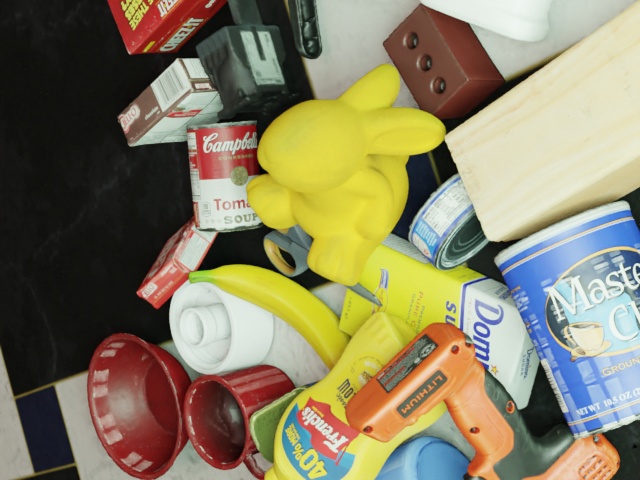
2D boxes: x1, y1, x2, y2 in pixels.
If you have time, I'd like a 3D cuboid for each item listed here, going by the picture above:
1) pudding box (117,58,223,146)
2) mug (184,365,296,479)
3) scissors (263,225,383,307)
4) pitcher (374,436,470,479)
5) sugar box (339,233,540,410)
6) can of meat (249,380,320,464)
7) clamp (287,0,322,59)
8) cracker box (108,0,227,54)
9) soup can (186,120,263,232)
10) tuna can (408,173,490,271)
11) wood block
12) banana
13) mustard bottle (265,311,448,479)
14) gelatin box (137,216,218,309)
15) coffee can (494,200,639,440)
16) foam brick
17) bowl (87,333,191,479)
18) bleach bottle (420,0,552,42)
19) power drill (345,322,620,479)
[{"bbox_3d":[-0.128,-0.134,1.034,0.114,0.089,0.039,-31,78,41],"label":"pudding box"},{"bbox_3d":[-0.067,0.178,1.037,0.093,0.081,0.117,-48,66,37],"label":"mug"},{"bbox_3d":[-0.006,0.001,0.945,0.202,0.016,0.096,10,116,62],"label":"scissors"},{"bbox_3d":[0.025,0.271,0.918,0.243,0.144,0.149,-38,44,33],"label":"pitcher"},{"bbox_3d":[0.100,0.066,0.888,0.176,0.048,0.093,26,115,38],"label":"sugar box"},{"bbox_3d":[-0.003,0.160,0.973,0.102,0.083,0.057,-36,72,40],"label":"can of meat"},{"bbox_3d":[-0.020,-0.248,0.949,0.172,0.039,0.120,52,122,29],"label":"clamp"},{"bbox_3d":[-0.158,-0.315,1.043,0.164,0.071,0.214,-34,75,42],"label":"cracker box"},{"bbox_3d":[-0.091,-0.062,1.026,0.069,0.068,0.102,2,99,43],"label":"soup can"},{"bbox_3d":[0.112,-0.017,0.835,0.034,0.085,0.086,48,126,24],"label":"tuna can"},{"bbox_3d":[0.200,-0.084,0.734,0.206,0.090,0.090,-34,70,40],"label":"wood block"},{"bbox_3d":[-0.030,0.069,0.995,0.198,0.069,0.037,28,136,28],"label":"banana"},{"bbox_3d":[0.017,0.155,0.869,0.192,0.058,0.096,-48,54,16],"label":"mustard bottle"},{"bbox_3d":[-0.142,0.017,1.075,0.030,0.089,0.073,39,131,-13],"label":"gelatin box"},{"bbox_3d":[0.198,0.057,0.755,0.103,0.102,0.140,-32,76,41],"label":"coffee can"},{"bbox_3d":[0.098,-0.141,0.849,0.053,0.051,0.078,-42,69,39],"label":"foam brick"},{"bbox_3d":[-0.185,0.176,1.164,0.162,0.055,0.162,9,103,42],"label":"bowl"},{"bbox_3d":[0.156,-0.278,0.765,0.103,0.067,0.251,28,112,26],"label":"bleach bottle"},{"bbox_3d":[0.106,0.168,0.790,0.187,0.184,0.057,46,177,-17],"label":"power drill"}]
